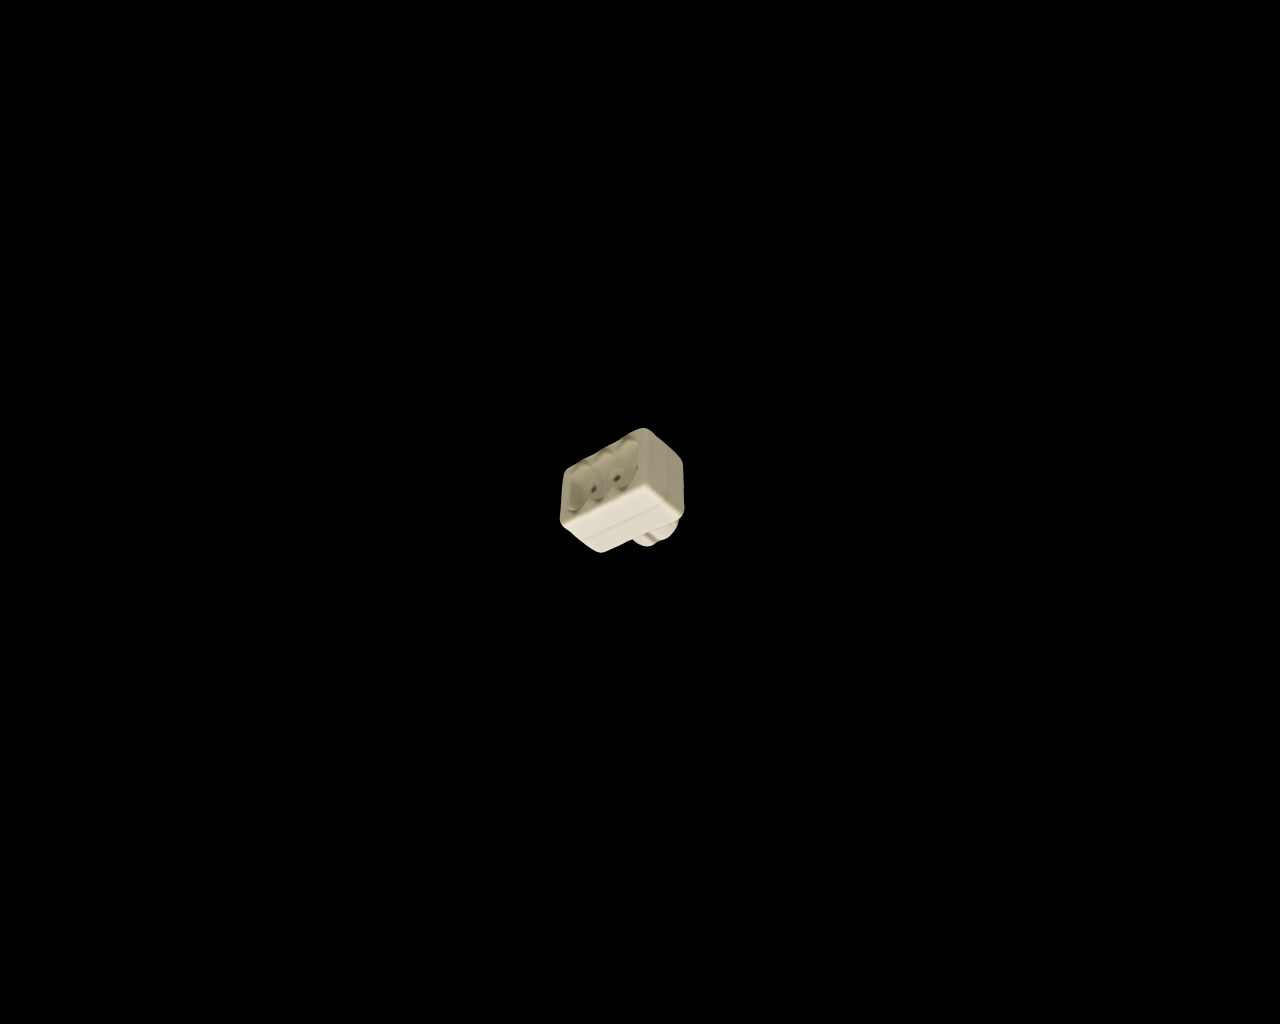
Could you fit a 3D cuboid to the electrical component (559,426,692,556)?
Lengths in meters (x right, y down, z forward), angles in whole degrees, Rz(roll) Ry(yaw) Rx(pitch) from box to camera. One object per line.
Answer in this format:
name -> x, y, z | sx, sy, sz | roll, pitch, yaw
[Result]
electrical component -> 0.001, -0.003, 0.650 | 0.065, 0.047, 0.076 | -26, -45, 28
